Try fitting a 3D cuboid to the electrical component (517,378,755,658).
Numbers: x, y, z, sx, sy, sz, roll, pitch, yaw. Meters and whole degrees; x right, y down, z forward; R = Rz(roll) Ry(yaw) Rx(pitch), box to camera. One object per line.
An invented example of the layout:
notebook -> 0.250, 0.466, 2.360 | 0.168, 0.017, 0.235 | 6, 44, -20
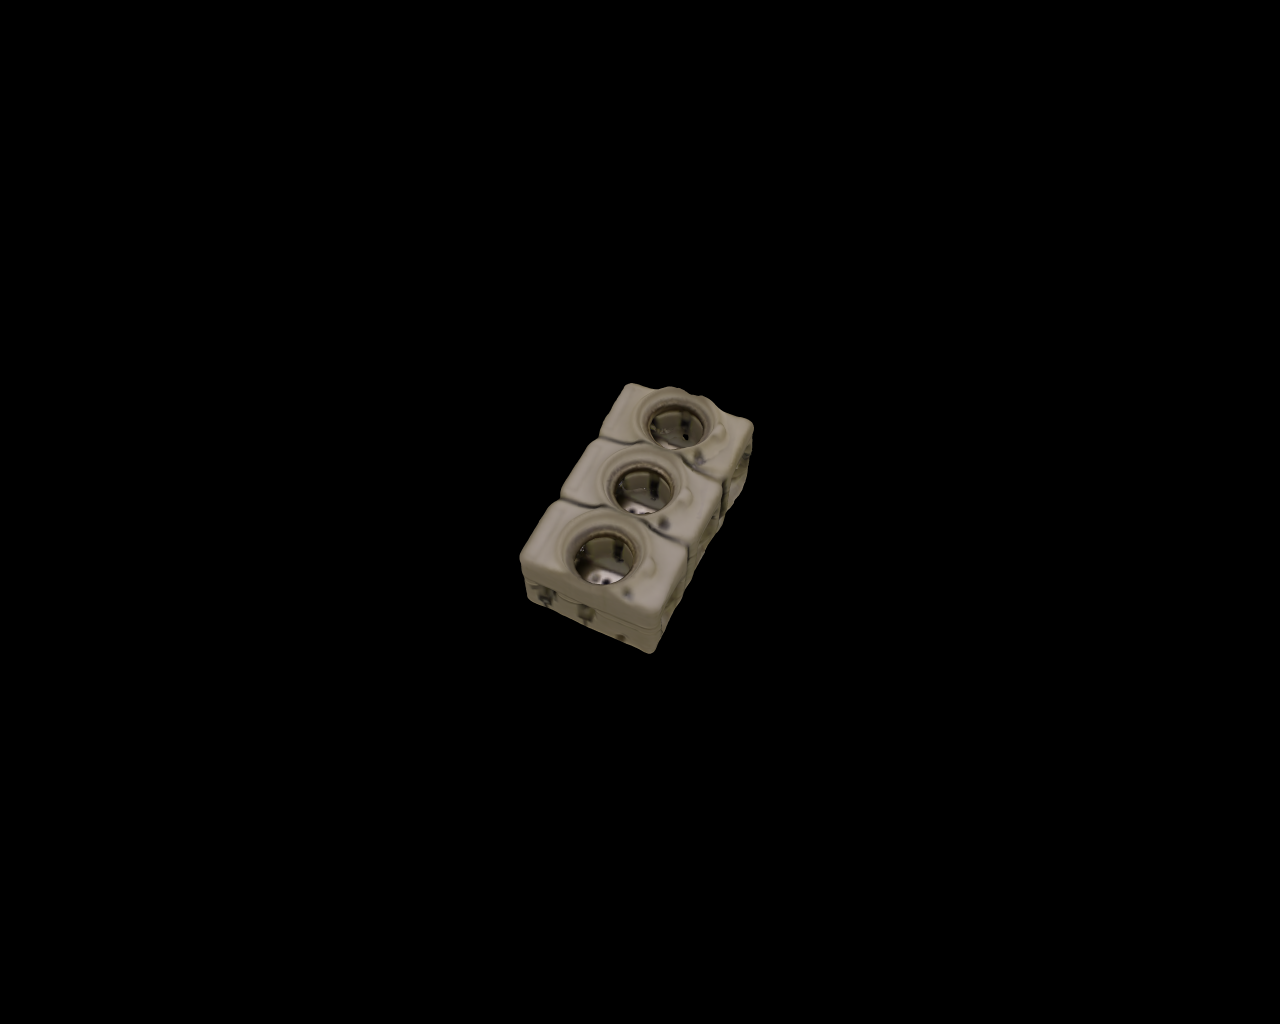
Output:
electrical component -> 0.001, -0.003, 0.650 | 0.089, 0.150, 0.061 | 21, -32, 14
